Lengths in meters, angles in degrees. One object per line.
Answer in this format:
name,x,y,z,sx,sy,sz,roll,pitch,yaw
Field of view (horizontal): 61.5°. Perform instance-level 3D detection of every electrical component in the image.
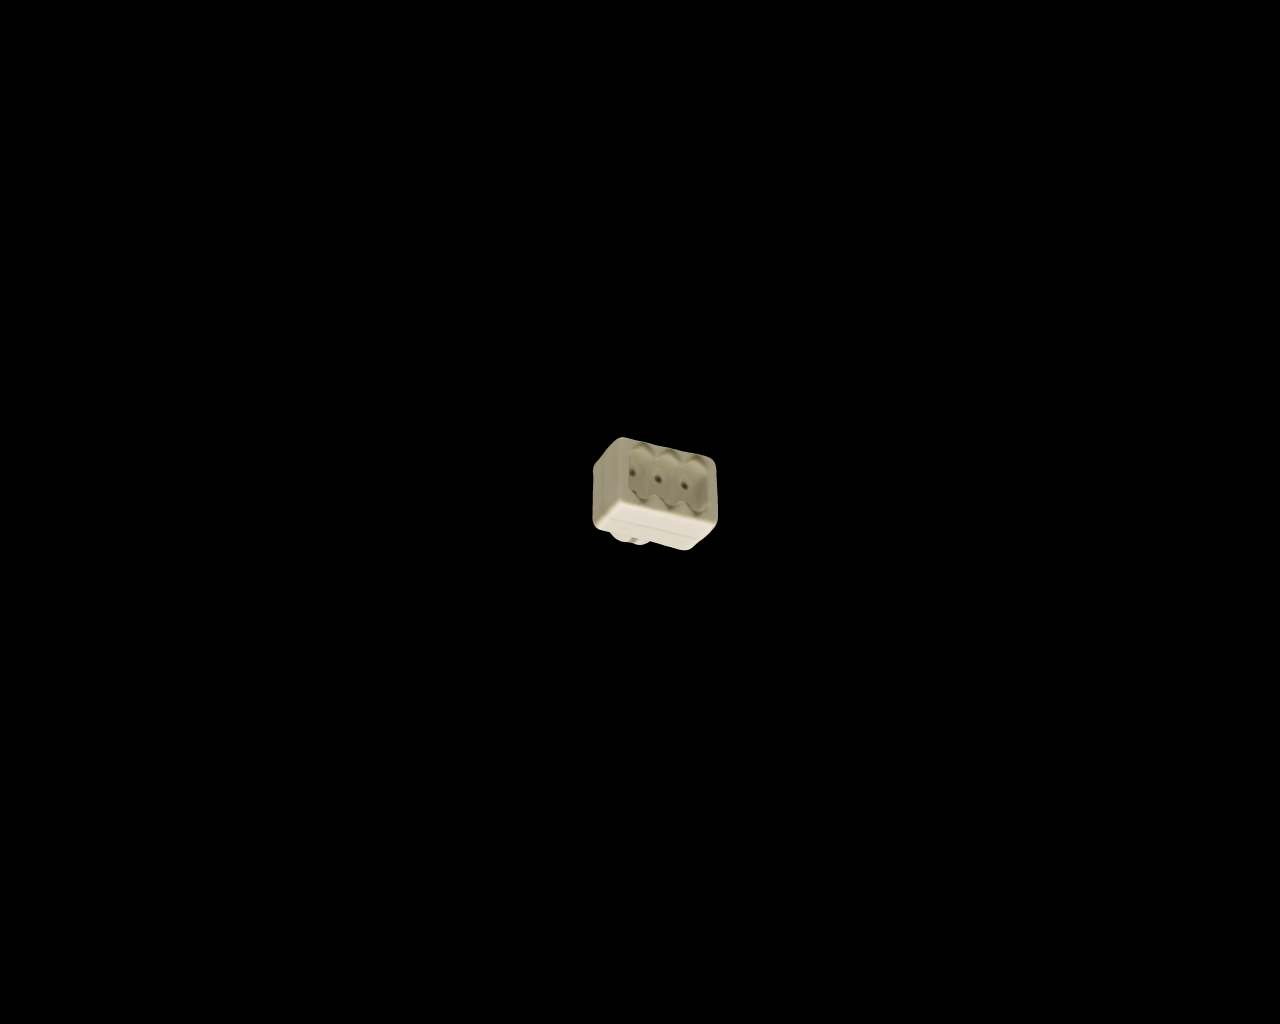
electrical component,0.001,-0.003,0.650,0.066,0.047,0.076,13,-32,-22
